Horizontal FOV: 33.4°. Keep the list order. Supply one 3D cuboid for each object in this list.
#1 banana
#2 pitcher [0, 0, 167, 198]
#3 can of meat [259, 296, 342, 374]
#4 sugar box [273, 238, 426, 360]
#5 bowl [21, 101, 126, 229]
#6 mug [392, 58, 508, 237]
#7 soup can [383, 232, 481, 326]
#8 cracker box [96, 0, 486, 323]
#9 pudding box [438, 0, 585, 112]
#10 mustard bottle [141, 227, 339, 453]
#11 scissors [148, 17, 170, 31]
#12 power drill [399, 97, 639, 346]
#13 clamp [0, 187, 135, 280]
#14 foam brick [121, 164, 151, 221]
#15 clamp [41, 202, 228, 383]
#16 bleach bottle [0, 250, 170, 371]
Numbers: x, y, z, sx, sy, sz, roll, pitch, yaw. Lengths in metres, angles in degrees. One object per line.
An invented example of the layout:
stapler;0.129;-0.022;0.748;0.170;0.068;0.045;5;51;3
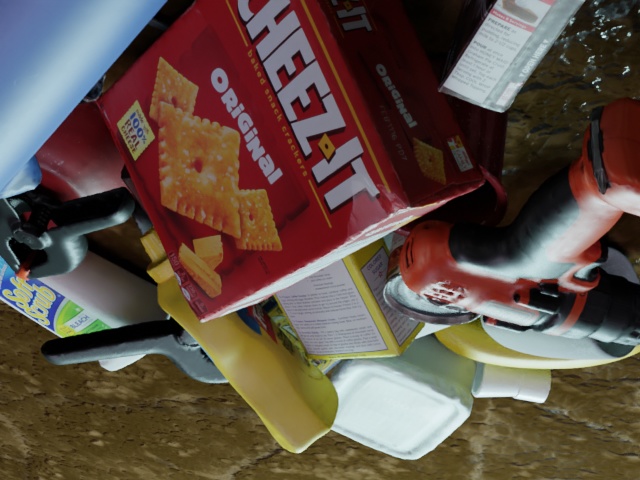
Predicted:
banana;0.178;0.080;0.881;0.198;0.037;0.069;5;147;12
pitcher;-0.174;-0.125;0.558;0.243;0.149;0.145;-38;85;30
can of meat;-0.033;0.082;0.891;0.102;0.084;0.058;54;171;-29
sugar box;-0.005;0.001;0.744;0.094;0.048;0.176;-8;114;42
bowl;-0.208;-0.054;0.793;0.162;0.055;0.162;10;147;6
mug;0.067;-0.064;0.652;0.093;0.081;0.117;-9;143;30
soup can;0.084;-0.002;0.723;0.068;0.102;0.068;9;148;6
cracker box;-0.030;-0.060;0.621;0.071;0.164;0.214;-21;174;-41
pudding box;0.098;-0.130;0.509;0.039;0.113;0.090;20;147;-6
mustard bottle;-0.065;0.065;0.791;0.058;0.096;0.191;-38;104;7
scissors;-0.184;-0.160;0.657;0.201;0.016;0.096;28;155;-34
power drill;0.163;0.003;0.605;0.184;0.057;0.188;14;149;-20
clamp;-0.191;-0.013;0.758;0.120;0.039;0.172;25;152;3
foam brick;-0.101;-0.044;0.773;0.051;0.053;0.078;1;145;19
clamp;-0.121;0.077;0.915;0.209;0.036;0.165;33;108;-28
bleach bottle;-0.256;0.025;0.929;0.250;0.068;0.103;33;142;-25
